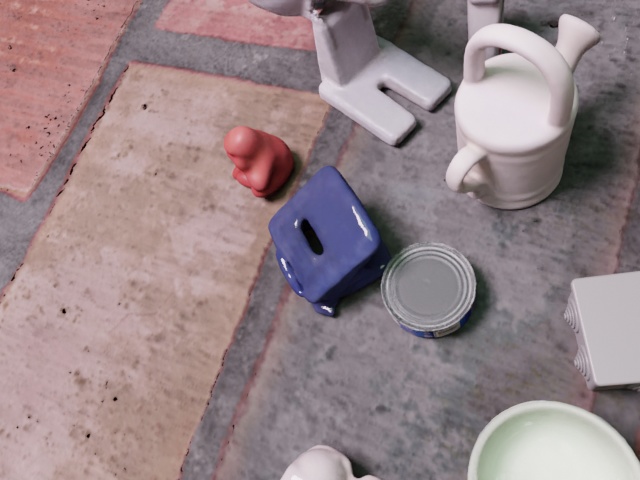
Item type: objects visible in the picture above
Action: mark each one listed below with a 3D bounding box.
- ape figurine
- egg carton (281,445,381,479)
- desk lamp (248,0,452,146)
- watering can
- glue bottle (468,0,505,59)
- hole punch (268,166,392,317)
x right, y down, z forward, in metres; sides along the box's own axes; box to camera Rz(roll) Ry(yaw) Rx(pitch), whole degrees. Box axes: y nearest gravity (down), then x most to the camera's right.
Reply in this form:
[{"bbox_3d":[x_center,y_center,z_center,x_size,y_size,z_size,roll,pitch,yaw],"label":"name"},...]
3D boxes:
[{"bbox_3d":[-0.072,-0.090,0.605,0.076,0.092,0.077,-16,64,8],"label":"ape figurine"},{"bbox_3d":[-0.005,0.248,0.456,0.107,0.069,0.150,26,76,23],"label":"egg carton"},{"bbox_3d":[0.023,-0.232,0.571,0.202,0.214,0.118,40,82,26],"label":"desk lamp"},{"bbox_3d":[0.170,-0.118,0.494,0.100,0.194,0.173,16,73,21],"label":"watering can"},{"bbox_3d":[0.163,-0.242,0.561,0.037,0.173,0.078,3,68,17],"label":"glue bottle"},{"bbox_3d":[0.005,0.002,0.546,0.101,0.091,0.108,-31,63,1],"label":"hole punch"}]
